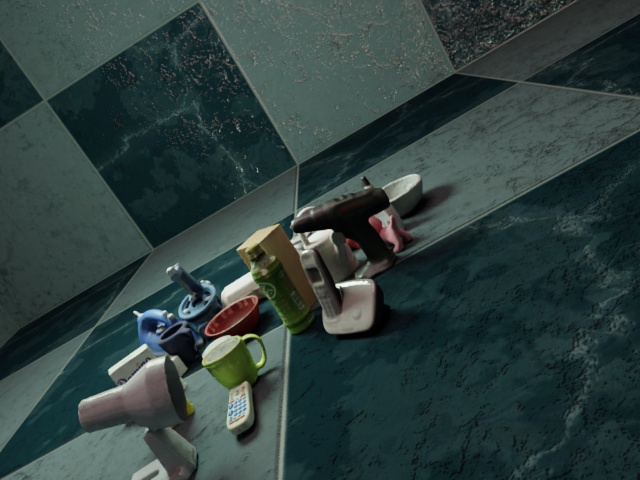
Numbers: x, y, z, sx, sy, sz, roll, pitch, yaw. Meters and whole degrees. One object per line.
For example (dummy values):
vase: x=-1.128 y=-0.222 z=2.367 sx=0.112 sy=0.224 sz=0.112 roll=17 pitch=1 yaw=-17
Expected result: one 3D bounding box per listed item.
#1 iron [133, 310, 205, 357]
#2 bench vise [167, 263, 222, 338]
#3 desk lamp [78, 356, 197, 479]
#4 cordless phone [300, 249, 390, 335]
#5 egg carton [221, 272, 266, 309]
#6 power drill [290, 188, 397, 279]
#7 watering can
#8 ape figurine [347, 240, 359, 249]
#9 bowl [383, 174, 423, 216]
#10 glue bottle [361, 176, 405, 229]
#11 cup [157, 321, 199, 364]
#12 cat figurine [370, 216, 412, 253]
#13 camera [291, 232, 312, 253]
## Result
iron: x=-0.430 y=0.247 z=1.603 sx=0.257 sy=0.141 sz=0.119 roll=-14 pitch=24 yaw=46
bench vise: x=-0.358 y=0.152 z=1.609 sx=0.121 sy=0.220 sz=0.207 roll=-35 pitch=17 yaw=-9
desk lamp: x=-0.302 y=0.331 z=1.001 sx=0.203 sy=0.214 sz=0.117 roll=-32 pitch=17 yaw=-1
cordless phone: x=0.040 y=0.094 z=1.127 sx=0.147 sy=0.185 sz=0.094 roll=-16 pitch=23 yaw=43
egg carton: x=-0.210 y=0.148 z=1.624 sx=0.150 sy=0.069 sz=0.107 roll=-33 pitch=17 yaw=-4
power drill: x=0.075 y=-0.011 z=1.327 sx=0.229 sy=0.209 sz=0.075 roll=-31 pitch=17 yaw=3
watering can: x=0.015 y=0.004 z=1.419 sx=0.172 sy=0.194 sz=0.101 roll=-16 pitch=23 yaw=43
ape figurine: x=0.080 y=-0.025 z=1.566 sx=0.078 sy=0.092 sz=0.076 roll=-40 pitch=18 yaw=-26
bowl: x=0.220 y=-0.110 z=1.592 sx=0.167 sy=0.075 sz=0.167 roll=-29 pitch=17 yaw=10
glue bottle: x=0.153 y=-0.092 z=1.485 sx=0.037 sy=0.173 sz=0.078 roll=-42 pitch=19 yaw=-30
cup: x=-0.349 y=0.269 z=1.477 sx=0.117 sy=0.095 sz=0.092 roll=-17 pitch=22 yaw=40
cat figurine: x=0.144 y=-0.026 z=1.410 sx=0.127 sy=0.118 sz=0.067 roll=-14 pitch=24 yaw=45
camera: x=-0.019 y=0.031 z=1.567 sx=0.136 sy=0.101 sz=0.143 roll=-22 pitch=19 yaw=29
